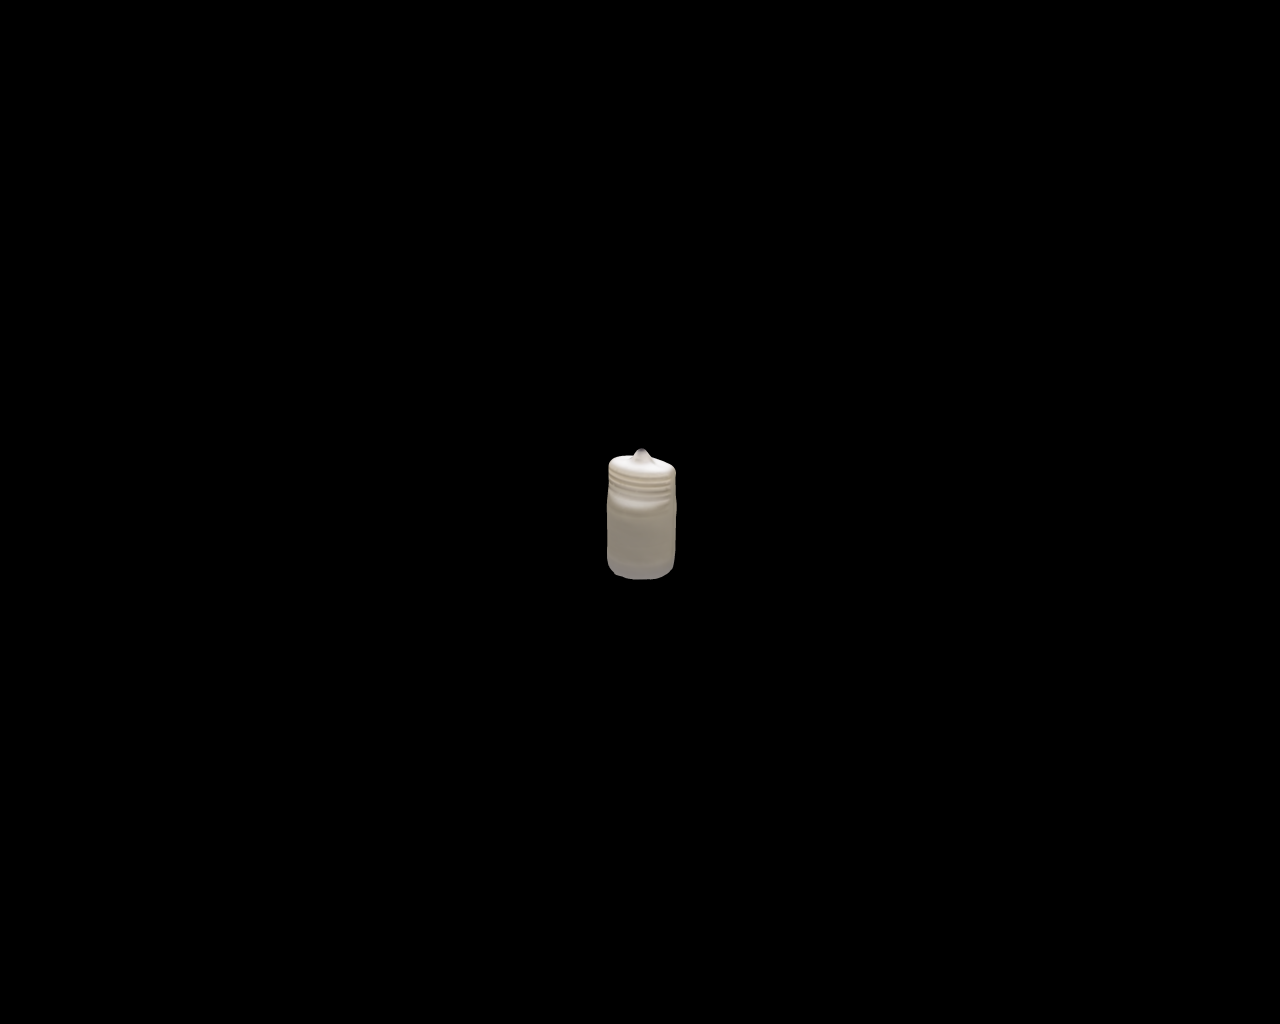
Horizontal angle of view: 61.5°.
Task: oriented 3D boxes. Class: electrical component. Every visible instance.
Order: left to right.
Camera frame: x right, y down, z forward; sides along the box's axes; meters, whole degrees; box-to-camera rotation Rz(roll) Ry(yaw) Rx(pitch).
[{"bbox_3d":[0.001,-0.003,0.650,0.043,0.080,0.043,0,27,0],"label":"electrical component"}]
